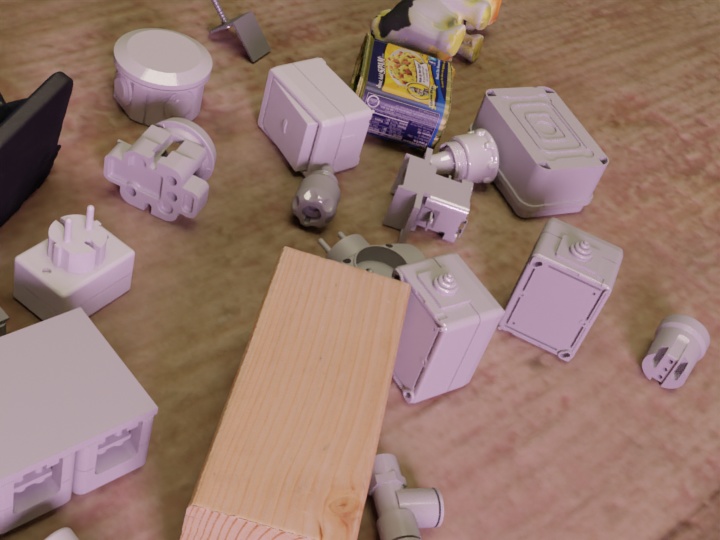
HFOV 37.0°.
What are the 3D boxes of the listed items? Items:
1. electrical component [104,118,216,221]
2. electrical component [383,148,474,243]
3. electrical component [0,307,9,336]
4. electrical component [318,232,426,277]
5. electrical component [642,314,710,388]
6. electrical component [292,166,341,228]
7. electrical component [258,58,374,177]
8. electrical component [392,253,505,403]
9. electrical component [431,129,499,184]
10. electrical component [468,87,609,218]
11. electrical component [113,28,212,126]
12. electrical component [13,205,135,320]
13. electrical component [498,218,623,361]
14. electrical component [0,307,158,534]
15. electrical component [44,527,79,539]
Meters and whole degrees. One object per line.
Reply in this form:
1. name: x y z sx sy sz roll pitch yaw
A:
1. electrical component: -0.145 -0.079 0.814 0.078 0.058 0.057 25 45 6
2. electrical component: 0.057 -0.056 0.874 0.064 0.042 0.081 19 43 -3
3. electrical component: -0.256 0.032 0.660 0.078 0.057 0.058 -27 59 -38
4. electrical component: 0.000 0.000 0.793 0.077 0.044 0.079 -21 56 -35
5. electrical component: 0.240 0.062 0.820 0.040 0.040 0.046 32 50 13
6. electrical component: -0.032 -0.062 0.854 0.035 0.035 0.061 18 40 -1
7. electrical component: -0.045 -0.130 0.899 0.061 0.061 0.096 -20 55 -35
8. electrical component: 0.055 0.034 0.739 0.061 0.096 0.061 -15 52 -31
9. electrical component: 0.085 -0.094 0.922 0.062 0.048 0.048 -12 51 -21
10. electrical component: 0.154 -0.104 0.946 0.078 0.057 0.113 -7 49 -26
11. electrical component: -0.166 -0.161 0.895 0.080 0.051 0.080 10 43 -10
12. electrical component: -0.188 -0.010 0.713 0.047 0.076 0.066 35 45 17
13. electrical component: 0.153 0.008 0.801 0.062 0.096 0.061 25 43 7
14. electrical component: -0.205 0.095 0.609 0.150 0.061 0.089 -23 57 -36
15. electrical component: -0.146 0.173 0.566 0.065 0.044 0.044 37 45 12
